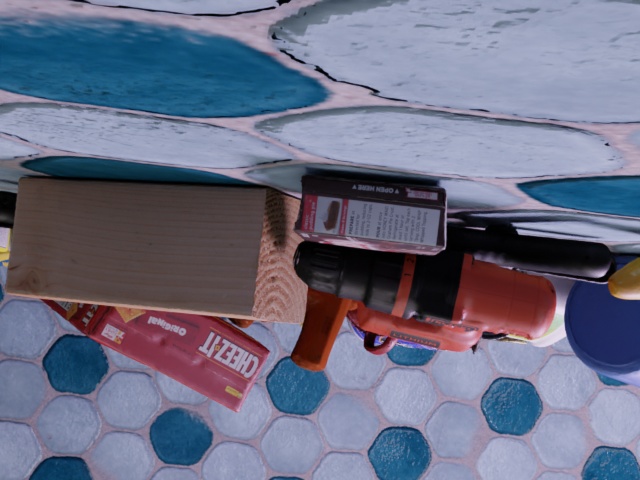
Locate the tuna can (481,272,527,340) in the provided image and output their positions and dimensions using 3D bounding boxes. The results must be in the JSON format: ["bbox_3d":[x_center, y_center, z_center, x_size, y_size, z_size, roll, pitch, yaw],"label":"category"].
[{"bbox_3d":[0.148,0.048,0.978,0.086,0.086,0.034,8,176,-24],"label":"tuna can"}]

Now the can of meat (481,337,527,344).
[{"bbox_3d":[0.202,0.080,1.297,0.102,0.084,0.057,3,174,28],"label":"can of meat"}]

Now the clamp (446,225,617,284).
[{"bbox_3d":[0.146,0.010,0.814,0.172,0.039,0.120,10,173,27],"label":"clamp"}]

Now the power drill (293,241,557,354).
[{"bbox_3d":[0.070,0.043,0.807,0.184,0.057,0.187,14,172,1],"label":"power drill"}]

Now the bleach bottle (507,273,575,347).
[{"bbox_3d":[0.146,0.050,1.057,0.250,0.068,0.103,10,148,-28],"label":"bleach bottle"}]

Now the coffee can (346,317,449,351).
[{"bbox_3d":[0.115,0.089,1.387,0.102,0.103,0.141,9,174,-36],"label":"coffee can"}]

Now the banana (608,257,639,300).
[{"bbox_3d":[0.288,0.035,0.813,0.197,0.070,0.037,19,-156,-47],"label":"banana"}]

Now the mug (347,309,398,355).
[{"bbox_3d":[0.076,0.064,1.114,0.093,0.117,0.082,29,161,-22],"label":"mug"}]

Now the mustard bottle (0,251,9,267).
[{"bbox_3d":[-0.335,0.009,1.253,0.191,0.058,0.096,7,176,-12],"label":"mustard bottle"}]

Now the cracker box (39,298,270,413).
[{"bbox_3d":[-0.165,0.069,0.988,0.164,0.072,0.214,33,172,-31],"label":"cracker box"}]

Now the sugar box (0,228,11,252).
[{"bbox_3d":[-0.368,-0.022,1.016,0.093,0.048,0.176,6,171,3],"label":"sugar box"}]

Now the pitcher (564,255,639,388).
[{"bbox_3d":[0.322,0.081,1.009,0.149,0.145,0.242,-13,161,37],"label":"pitcher"}]

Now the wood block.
[{"bbox_3d":[-0.118,0.007,0.791,0.206,0.091,0.090,3,175,23],"label":"wood block"}]

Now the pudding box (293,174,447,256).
[{"bbox_3d":[0.032,-0.013,0.669,0.090,0.039,0.113,6,175,3],"label":"pudding box"}]

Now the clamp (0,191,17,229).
[{"bbox_3d":[-0.202,-0.015,0.940,0.209,0.036,0.165,8,177,-15],"label":"clamp"}]
